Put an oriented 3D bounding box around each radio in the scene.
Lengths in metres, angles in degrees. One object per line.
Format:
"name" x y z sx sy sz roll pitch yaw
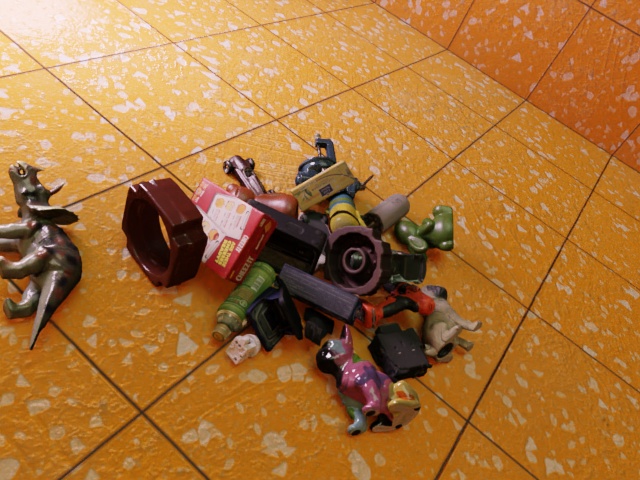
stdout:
"radio" -0.104 0.003 1.309 0.230 0.131 0.073 24 38 -3

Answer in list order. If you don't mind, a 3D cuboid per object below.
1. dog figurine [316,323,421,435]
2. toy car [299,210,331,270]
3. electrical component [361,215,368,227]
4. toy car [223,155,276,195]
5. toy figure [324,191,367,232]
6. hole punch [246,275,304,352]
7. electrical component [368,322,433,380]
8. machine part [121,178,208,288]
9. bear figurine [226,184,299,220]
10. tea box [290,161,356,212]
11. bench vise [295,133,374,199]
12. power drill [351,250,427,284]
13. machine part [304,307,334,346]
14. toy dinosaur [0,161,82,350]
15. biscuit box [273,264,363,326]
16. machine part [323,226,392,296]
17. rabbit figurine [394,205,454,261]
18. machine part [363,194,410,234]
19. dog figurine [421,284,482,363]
"dog figurine" 0.094 0.286 1.141 0.191 0.108 0.219 2 44 -25
"toy car" -0.003 -0.004 1.431 0.073 0.056 0.202 -3 47 -21
"electrical component" 0.101 -0.009 1.473 0.048 0.074 0.119 13 38 -15
"toy car" -0.195 -0.165 1.502 0.089 0.053 0.202 -9 51 -38
"toy figure" 0.059 -0.065 1.431 0.089 0.082 0.180 29 32 -28
"hole punch" -0.095 0.165 1.162 0.142 0.092 0.116 63 7 -15
"electrical component" 0.181 0.258 1.251 0.115 0.058 0.134 -4 50 -33
"machine part" -0.335 -0.016 1.157 0.087 0.200 0.202 -23 60 -44
"bear figurine" -0.156 -0.070 1.395 0.196 0.131 0.120 4 41 2
"tea box" 0.006 -0.149 1.482 0.068 0.170 0.098 59 1 -8
"bench vise" 0.029 -0.217 1.608 0.224 0.128 0.240 -2 62 -11
"power drill" 0.195 0.059 1.382 0.232 0.086 0.207 3 9 -16
"machine part" -0.006 0.191 1.207 0.084 0.039 0.139 34 11 0
"toy dinosaur" -0.547 0.033 1.070 0.192 0.131 0.405 -15 62 -37
"biscuit box" -0.003 0.126 1.239 0.203 0.059 0.063 24 78 19
"machine part" 0.089 0.050 1.278 0.056 0.179 0.179 9 37 -56
"rabbit figurine" 0.301 -0.008 1.563 0.170 0.121 0.159 0 55 13
"machine part" 0.197 -0.076 1.590 0.079 0.079 0.243 41 43 16
"dog figurine" 0.281 0.201 1.347 0.172 0.121 0.191 -6 36 -37
